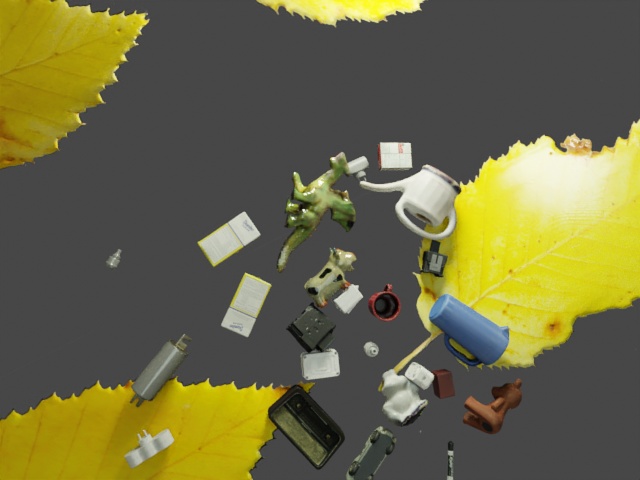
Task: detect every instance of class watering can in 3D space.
[{"bbox_3d":[0.320,-0.154,1.700,0.347,0.103,0.226,36,79,-3],"label":"watering can"}]

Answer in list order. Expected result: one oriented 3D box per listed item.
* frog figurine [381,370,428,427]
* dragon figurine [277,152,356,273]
[{"bbox_3d":[0.248,0.499,1.628,0.138,0.120,0.162,-44,56,-2],"label":"frog figurine"},{"bbox_3d":[0.005,-0.083,1.650,0.242,0.123,0.409,9,95,-15],"label":"dragon figurine"}]
